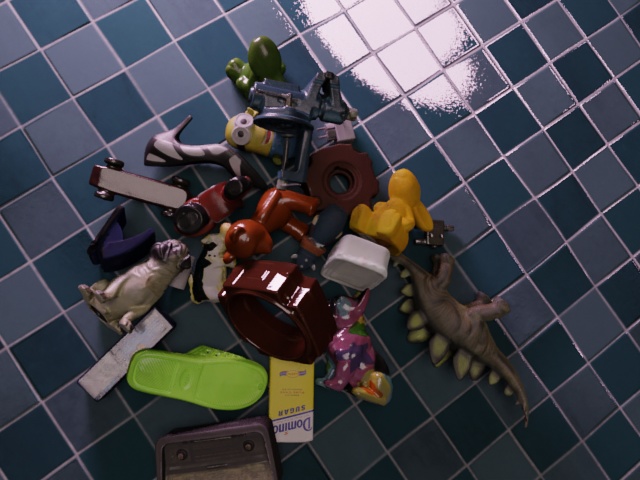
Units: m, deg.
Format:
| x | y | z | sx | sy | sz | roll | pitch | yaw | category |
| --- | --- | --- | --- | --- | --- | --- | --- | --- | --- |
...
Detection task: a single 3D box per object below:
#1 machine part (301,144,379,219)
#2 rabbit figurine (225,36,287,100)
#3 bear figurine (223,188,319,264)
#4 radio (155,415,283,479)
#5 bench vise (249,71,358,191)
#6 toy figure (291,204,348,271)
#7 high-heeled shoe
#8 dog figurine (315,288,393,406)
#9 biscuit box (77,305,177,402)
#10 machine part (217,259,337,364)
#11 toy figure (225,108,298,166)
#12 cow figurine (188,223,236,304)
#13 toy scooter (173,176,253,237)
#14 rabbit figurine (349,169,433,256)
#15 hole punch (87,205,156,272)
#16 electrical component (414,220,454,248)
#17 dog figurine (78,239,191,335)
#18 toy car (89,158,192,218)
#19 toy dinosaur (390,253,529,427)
| x | y | z | sx | sy | sz | roll | pitch | yaw | category |
| --- | --- | --- | --- | --- | --- | --- | --- | --- | --- |
| 0.043 | -0.125 | 1.176 | 0.179 | 0.056 | 0.179 | 2 | 81 | -10 | machine part |
| -0.123 | -0.345 | 1.122 | 0.121 | 0.170 | 0.159 | -21 | 85 | -11 | rabbit figurine |
| -0.102 | -0.021 | 1.077 | 0.132 | 0.120 | 0.196 | 26 | 42 | 4 | bear figurine |
| -0.194 | 0.421 | 1.032 | 0.230 | 0.073 | 0.131 | -8 | 83 | 1 | radio |
| -0.038 | -0.213 | 1.068 | 0.223 | 0.129 | 0.240 | 9 | 88 | -25 | bench vise |
| -0.001 | -0.002 | 1.119 | 0.064 | 0.058 | 0.154 | 40 | 104 | 14 | toy figure |
| -0.244 | -0.147 | 1.130 | 0.248 | 0.086 | 0.145 | 40 | 94 | -7 | high-heeled shoe |
| 0.081 | 0.212 | 1.111 | 0.192 | 0.108 | 0.219 | 19 | 77 | -5 | dog figurine |
| -0.375 | 0.220 | 1.057 | 0.059 | 0.063 | 0.202 | 45 | 78 | 0 | biscuit box |
| -0.083 | 0.139 | 1.025 | 0.087 | 0.201 | 0.201 | -55 | 135 | -39 | machine part |
| -0.113 | -0.212 | 1.152 | 0.180 | 0.089 | 0.082 | 13 | 62 | -16 | toy figure |
| -0.220 | 0.048 | 1.107 | 0.098 | 0.068 | 0.167 | 0 | 81 | -3 | cow figurine |
| -0.211 | -0.072 | 1.104 | 0.184 | 0.135 | 0.075 | -33 | 93 | 7 | toy scooter |
| 0.170 | -0.061 | 1.133 | 0.162 | 0.122 | 0.173 | 31 | 72 | -34 | rabbit figurine |
| -0.387 | 0.012 | 1.055 | 0.092 | 0.142 | 0.116 | 33 | 67 | -7 | hole punch |
| 0.258 | -0.013 | 1.212 | 0.094 | 0.021 | 0.063 | 2 | 82 | -10 | electrical component |
| -0.354 | 0.080 | 1.056 | 0.190 | 0.173 | 0.121 | -47 | 124 | -33 | dog figurine |
| -0.367 | -0.106 | 1.109 | 0.202 | 0.053 | 0.089 | 15 | 90 | -11 | toy car |
| 0.302 | 0.188 | 1.154 | 0.471 | 0.105 | 0.198 | 42 | 85 | 8 | toy dinosaur |
